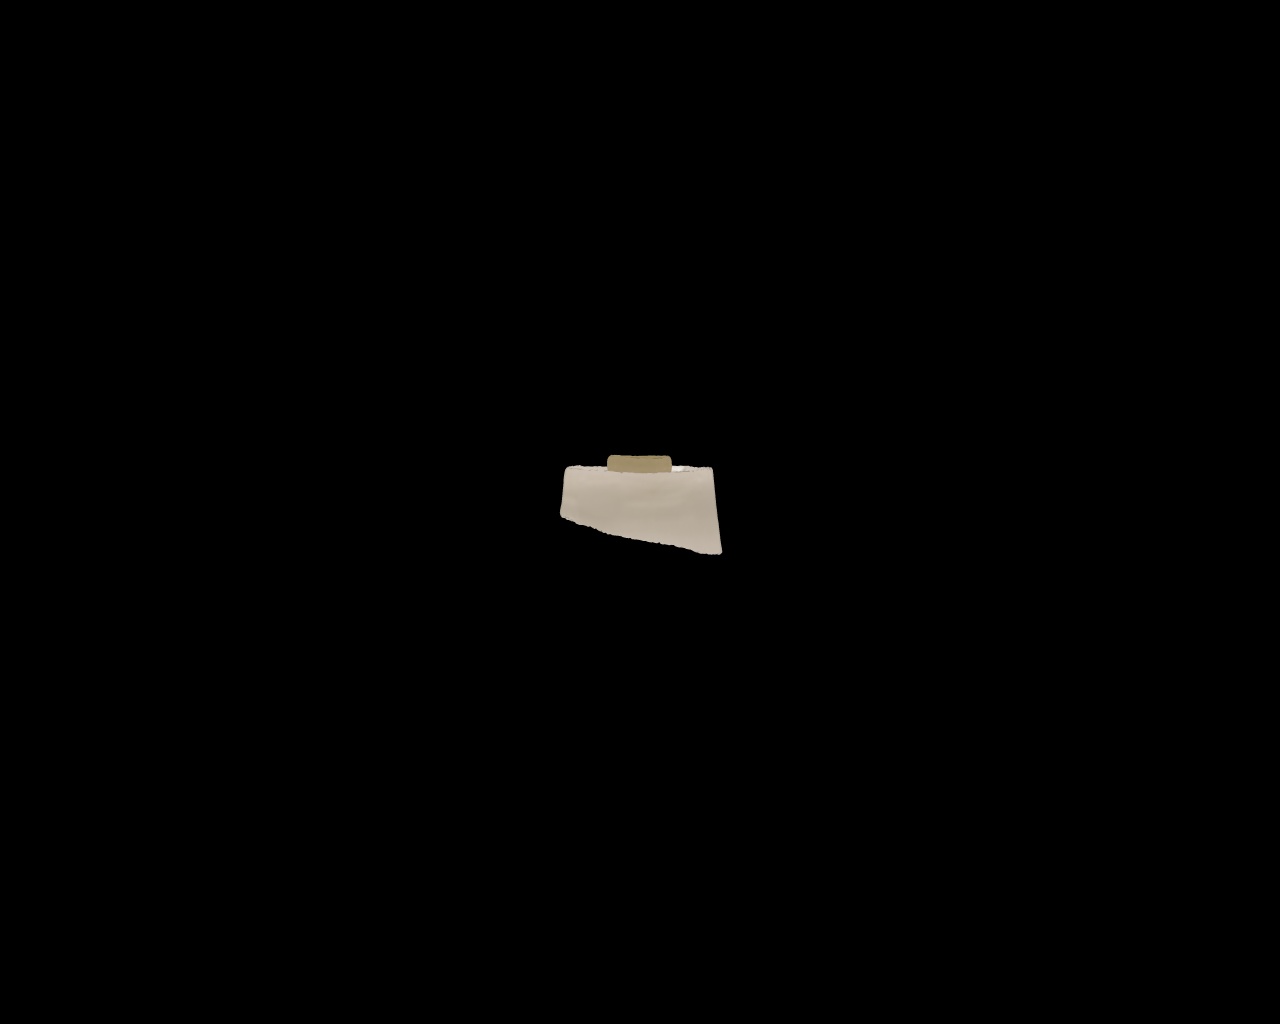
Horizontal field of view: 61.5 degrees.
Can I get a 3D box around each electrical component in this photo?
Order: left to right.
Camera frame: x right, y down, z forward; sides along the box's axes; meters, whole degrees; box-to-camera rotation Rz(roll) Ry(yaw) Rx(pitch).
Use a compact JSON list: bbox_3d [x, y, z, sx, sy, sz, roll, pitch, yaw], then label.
[{"bbox_3d":[0.001,-0.003,0.650,0.099,0.064,0.099,0,4,0],"label":"electrical component"}]
